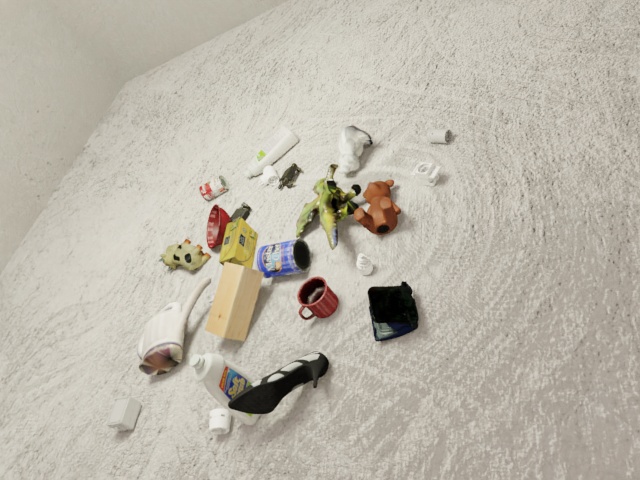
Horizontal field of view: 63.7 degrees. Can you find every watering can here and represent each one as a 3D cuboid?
[{"bbox_3d":[-0.460,0.276,1.601,0.344,0.102,0.230,-39,38,19],"label":"watering can"}]

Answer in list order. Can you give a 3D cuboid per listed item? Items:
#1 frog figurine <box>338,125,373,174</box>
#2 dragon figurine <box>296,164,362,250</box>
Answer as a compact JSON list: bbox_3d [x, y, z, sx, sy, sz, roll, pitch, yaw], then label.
[{"bbox_3d":[0.097,-0.300,1.735,0.160,0.122,0.137,-53,7,-2],"label":"frog figurine"},{"bbox_3d":[0.005,-0.081,1.604,0.238,0.121,0.420,-41,24,42],"label":"dragon figurine"}]
